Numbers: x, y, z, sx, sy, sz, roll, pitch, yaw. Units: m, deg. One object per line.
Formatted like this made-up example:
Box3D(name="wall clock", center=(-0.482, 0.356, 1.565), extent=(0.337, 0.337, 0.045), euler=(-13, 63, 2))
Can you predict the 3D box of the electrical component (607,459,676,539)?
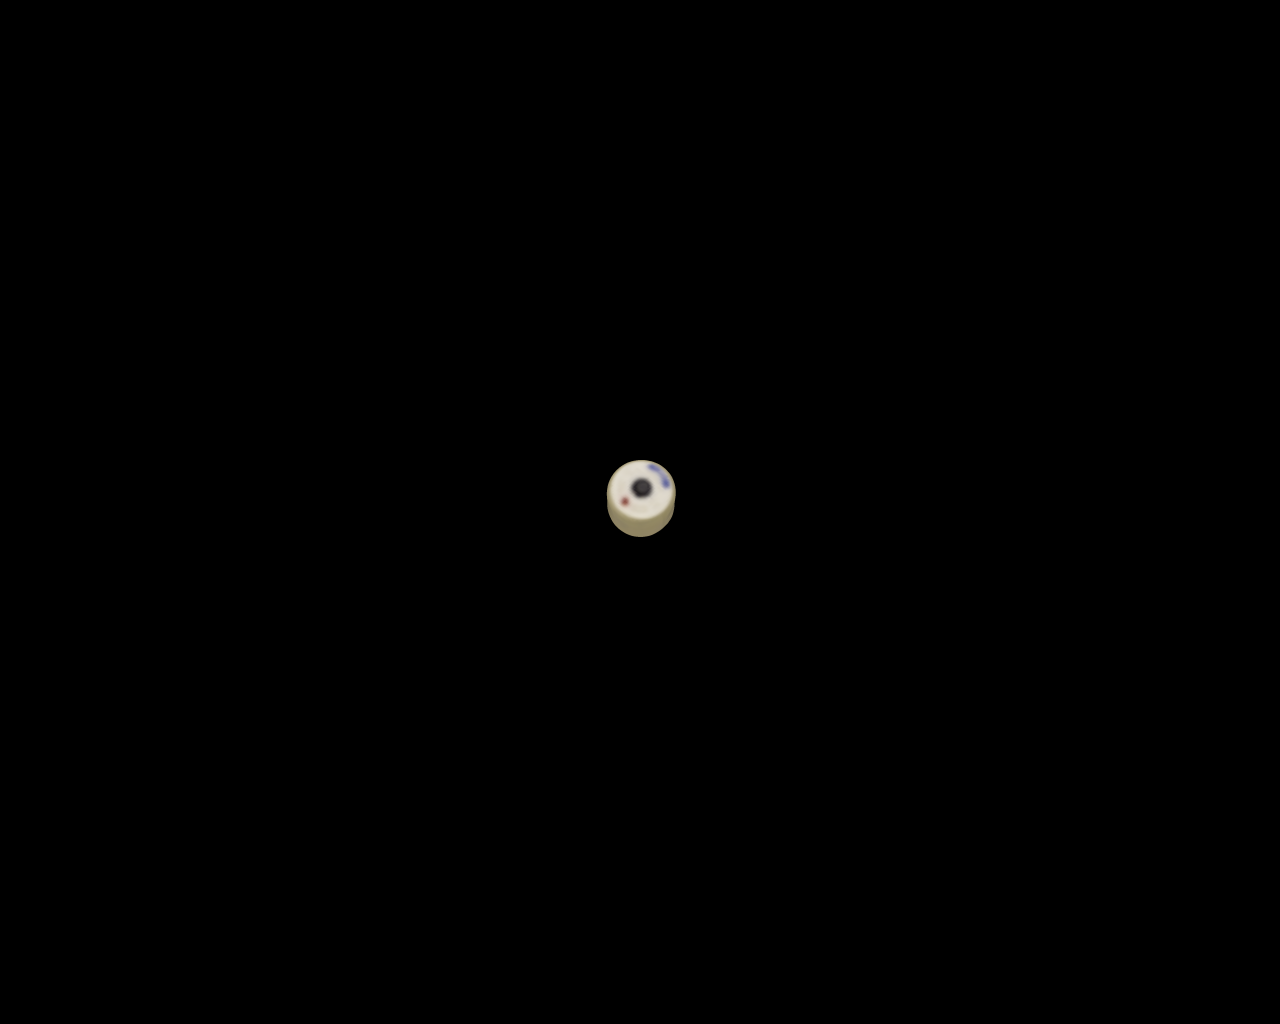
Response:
Box3D(name="electrical component", center=(0.001, -0.003, 0.650), extent=(0.040, 0.040, 0.078), euler=(0, -19, 0))
